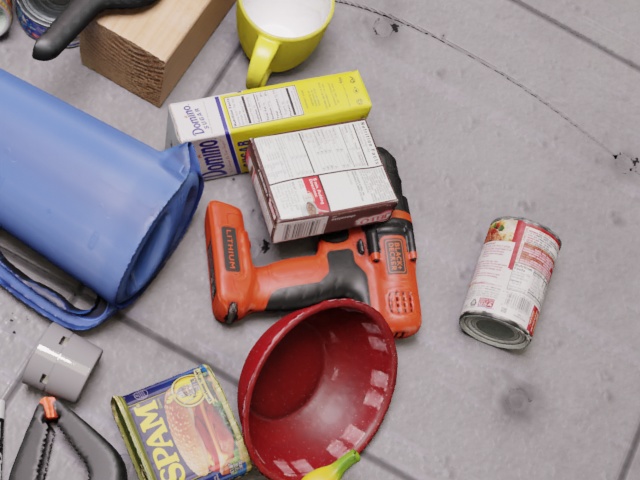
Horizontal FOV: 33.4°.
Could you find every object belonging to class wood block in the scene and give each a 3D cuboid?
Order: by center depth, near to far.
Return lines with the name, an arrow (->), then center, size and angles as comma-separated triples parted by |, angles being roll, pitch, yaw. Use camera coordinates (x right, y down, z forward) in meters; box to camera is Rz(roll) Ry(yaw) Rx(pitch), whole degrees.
wood block -> -0.131, -0.241, 0.999 | 0.090, 0.091, 0.206 | 30, 68, 1

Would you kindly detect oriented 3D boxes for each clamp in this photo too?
clamp -> -0.201, 0.229, 0.836 | 0.164, 0.036, 0.210 | -21, 71, -9
clamp -> -0.198, -0.232, 0.913 | 0.171, 0.039, 0.120 | -32, 82, -25

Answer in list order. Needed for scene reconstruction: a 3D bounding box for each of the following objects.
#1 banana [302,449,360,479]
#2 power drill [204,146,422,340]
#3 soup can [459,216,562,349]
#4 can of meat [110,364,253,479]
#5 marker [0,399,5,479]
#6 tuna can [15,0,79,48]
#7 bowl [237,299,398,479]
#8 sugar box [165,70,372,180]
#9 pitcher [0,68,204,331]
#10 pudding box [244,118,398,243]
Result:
banana -> 0.004, 0.269, 0.847 | 0.070, 0.037, 0.198 | -7, 84, 21
power drill -> -0.006, 0.001, 0.949 | 0.187, 0.057, 0.184 | -2, 66, -10
soup can -> 0.172, 0.039, 0.962 | 0.068, 0.068, 0.102 | 23, 68, -2
can of meat -> -0.113, 0.161, 0.870 | 0.083, 0.057, 0.102 | -20, 75, -20
marker -> -0.263, 0.188, 0.851 | 0.020, 0.020, 0.121 | 0, 70, -11
tuna can -> -0.243, -0.226, 1.002 | 0.086, 0.034, 0.086 | 3, 69, -9
bowl -> -0.012, 0.118, 0.879 | 0.162, 0.162, 0.055 | -43, 38, -22
sugar box -> -0.049, -0.100, 0.960 | 0.176, 0.093, 0.048 | -16, 72, -15
pitcher -> -0.234, -0.047, 0.895 | 0.243, 0.145, 0.149 | 30, 55, 5
pudding box -> 0.001, -0.053, 0.926 | 0.113, 0.039, 0.090 | -10, 63, -18
